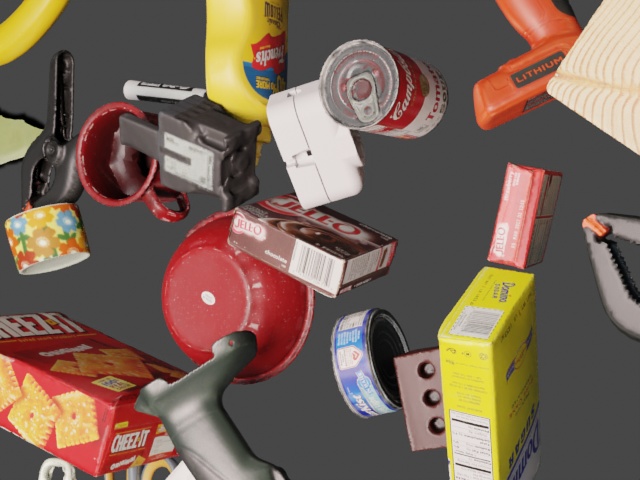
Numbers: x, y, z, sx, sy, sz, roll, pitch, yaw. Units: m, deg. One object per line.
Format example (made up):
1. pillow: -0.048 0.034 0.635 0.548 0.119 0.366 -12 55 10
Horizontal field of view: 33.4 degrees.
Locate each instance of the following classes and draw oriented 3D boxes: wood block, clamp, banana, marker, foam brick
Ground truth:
1. wood block: 0.234 -0.097 0.685 0.091 0.205 0.090 40 109 23
2. clamp: 0.265 0.062 0.765 0.210 0.036 0.165 40 111 24
3. banana: -0.300 -0.231 1.082 0.198 0.037 0.069 -31 77 26
4. marker: -0.131 -0.135 0.998 0.121 0.020 0.020 11 95 29
5. foam brick: 0.098 0.123 0.851 0.053 0.051 0.078 -15 83 28
6. clamp: -0.257 -0.099 1.059 0.172 0.039 0.120 -51 59 21

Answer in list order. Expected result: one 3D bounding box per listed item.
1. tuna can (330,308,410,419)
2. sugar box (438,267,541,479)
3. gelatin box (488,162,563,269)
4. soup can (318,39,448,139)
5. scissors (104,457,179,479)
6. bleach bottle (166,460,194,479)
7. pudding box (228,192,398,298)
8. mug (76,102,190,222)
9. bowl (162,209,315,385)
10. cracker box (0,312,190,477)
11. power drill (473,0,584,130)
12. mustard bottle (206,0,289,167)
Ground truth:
1. tuna can: 0.044 0.099 0.862 0.034 0.086 0.086 -17 82 25
2. sugar box: 0.126 0.119 0.772 0.048 0.093 0.176 7 123 30
3. gelatin box: 0.153 -0.019 0.797 0.030 0.089 0.073 13 97 21
4. soup can: 0.053 -0.117 0.846 0.069 0.102 0.068 0 90 29
5. scissors: -0.160 0.290 1.018 0.096 0.016 0.202 -17 82 28
6. bleach bottle: -0.040 0.295 0.925 0.251 0.068 0.103 43 103 19
7. pudding box: -0.006 0.001 0.886 0.114 0.089 0.039 28 115 25
8. mug: -0.156 -0.066 0.976 0.093 0.081 0.117 -41 71 23
9. bowl: -0.087 0.052 0.954 0.162 0.055 0.162 0 91 29
10. cracker box: -0.221 0.131 0.967 0.214 0.164 0.072 21 98 27
11. power drill: 0.116 -0.183 0.808 0.184 0.057 0.188 -25 81 3
12. mustard bottle: -0.062 -0.159 0.914 0.058 0.096 0.191 2 91 24
